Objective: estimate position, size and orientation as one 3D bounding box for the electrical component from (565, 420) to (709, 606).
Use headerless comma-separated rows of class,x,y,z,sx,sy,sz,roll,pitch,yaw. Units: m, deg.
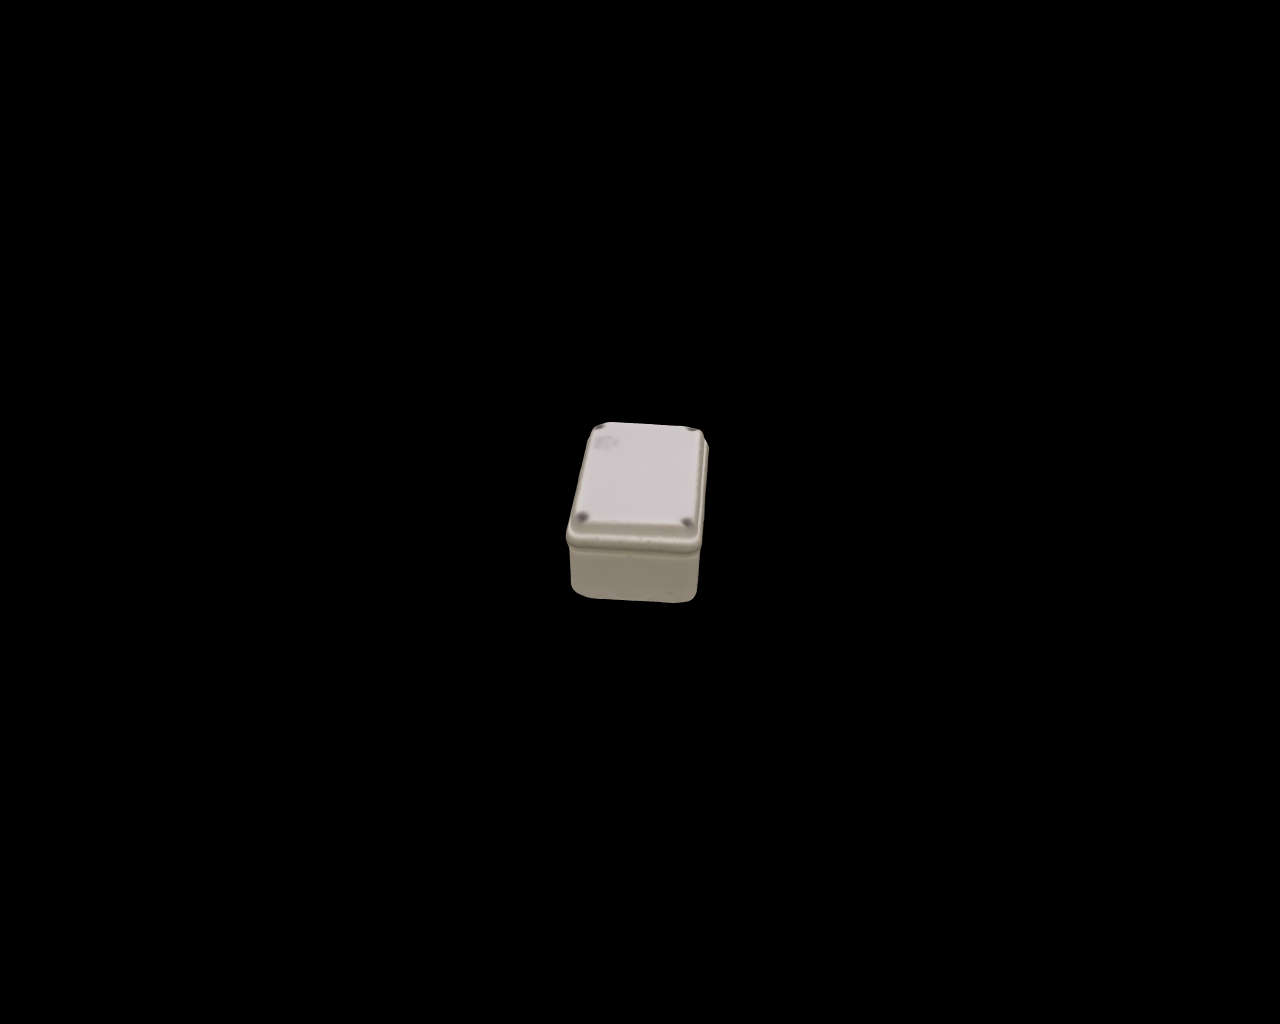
electrical component,0.001,-0.003,0.650,0.078,0.057,0.113,3,37,4
